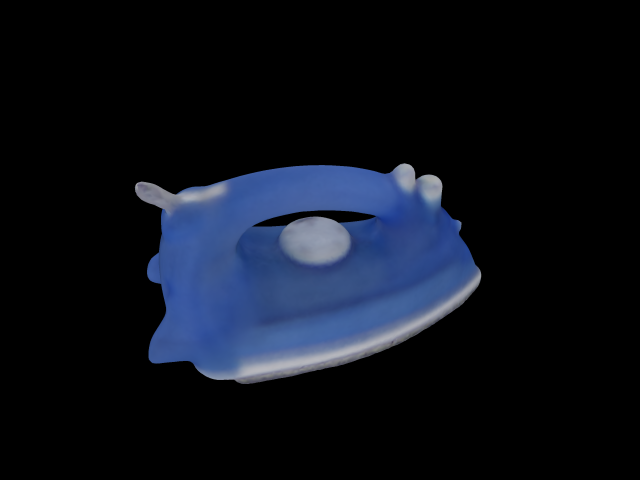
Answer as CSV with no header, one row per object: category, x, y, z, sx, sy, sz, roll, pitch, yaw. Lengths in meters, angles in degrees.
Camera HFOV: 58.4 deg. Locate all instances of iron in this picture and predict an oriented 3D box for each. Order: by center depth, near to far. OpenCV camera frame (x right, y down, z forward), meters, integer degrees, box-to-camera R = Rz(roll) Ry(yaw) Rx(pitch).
iron,0.004,0.001,0.400,0.258,0.141,0.118,-10,43,-11
